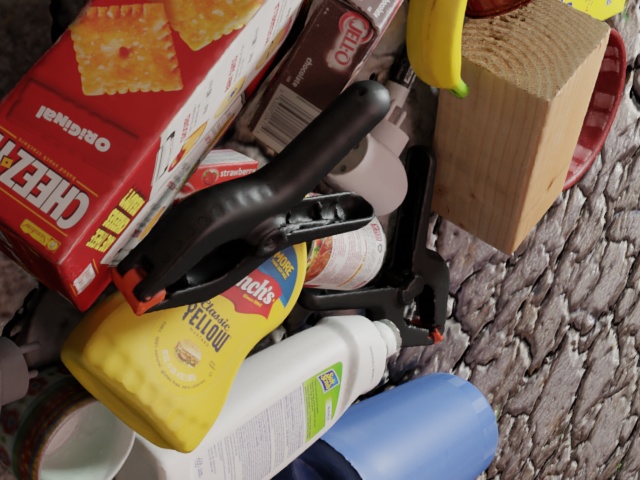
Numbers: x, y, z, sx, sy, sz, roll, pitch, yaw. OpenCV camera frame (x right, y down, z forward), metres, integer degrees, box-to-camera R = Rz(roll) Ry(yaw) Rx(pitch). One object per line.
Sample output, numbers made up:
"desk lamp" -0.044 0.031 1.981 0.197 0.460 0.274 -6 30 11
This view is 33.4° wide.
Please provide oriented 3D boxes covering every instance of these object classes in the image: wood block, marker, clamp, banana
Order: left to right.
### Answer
"clamp" -0.030 -0.019 0.568 0.171 0.039 0.120 -28 147 -29
"clamp" 0.059 0.040 0.905 0.164 0.036 0.210 -45 142 -18
"marker" 0.079 -0.159 0.810 0.020 0.020 0.121 17 99 -57
"banana" 0.089 -0.180 0.690 0.069 0.037 0.198 -35 142 -52
"wood block" 0.151 -0.091 0.849 0.090 0.090 0.206 -48 158 -24

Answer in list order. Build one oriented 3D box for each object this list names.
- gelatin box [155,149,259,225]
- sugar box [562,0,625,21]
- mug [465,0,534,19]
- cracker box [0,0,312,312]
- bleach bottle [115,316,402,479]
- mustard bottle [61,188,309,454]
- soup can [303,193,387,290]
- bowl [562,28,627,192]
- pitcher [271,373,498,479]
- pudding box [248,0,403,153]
"gelatin box" -0.084 -0.018 0.673 0.089 0.030 0.073 -9 120 -52
"sugar box" 0.211 -0.224 0.922 0.175 0.048 0.093 -32 136 -40
"mug" 0.134 -0.220 0.747 0.081 0.117 0.093 55 30 -27
"cracker box" -0.084 -0.077 0.534 0.213 0.072 0.164 -54 180 -14
"bleach bottle" -0.033 0.128 0.797 0.250 0.068 0.102 -26 131 -37
"mustard bottle" -0.061 0.024 0.637 0.096 0.058 0.191 48 62 -24
"soup can" -0.005 0.001 0.761 0.102 0.069 0.068 8 106 -56
"bowl" 0.222 -0.127 0.996 0.161 0.055 0.162 -33 137 -38
"pitcher" 0.059 0.209 0.940 0.242 0.145 0.149 -16 140 -52
"pudding box" 0.010 -0.109 0.599 0.114 0.039 0.090 -51 -175 45
